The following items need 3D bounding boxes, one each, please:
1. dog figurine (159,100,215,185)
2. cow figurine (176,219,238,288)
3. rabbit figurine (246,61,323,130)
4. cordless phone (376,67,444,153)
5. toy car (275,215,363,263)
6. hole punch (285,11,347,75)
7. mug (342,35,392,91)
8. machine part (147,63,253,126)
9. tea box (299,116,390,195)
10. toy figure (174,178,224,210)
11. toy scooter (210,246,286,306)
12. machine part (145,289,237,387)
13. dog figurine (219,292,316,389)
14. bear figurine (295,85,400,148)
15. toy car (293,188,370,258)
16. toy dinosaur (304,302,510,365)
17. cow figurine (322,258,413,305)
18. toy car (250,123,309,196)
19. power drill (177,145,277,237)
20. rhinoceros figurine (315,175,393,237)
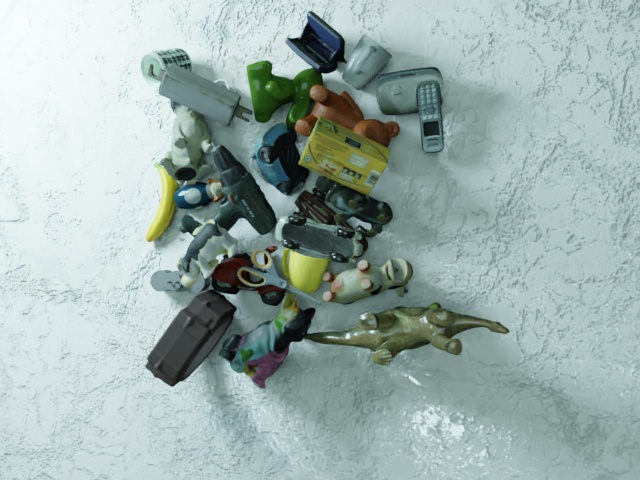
[{"bbox_3d":[-0.323,-0.250,1.286,0.172,0.121,0.191,-43,49,34],"label":"dog figurine"},{"bbox_3d":[-0.270,0.033,1.208,0.167,0.068,0.098,-40,109,13],"label":"cow figurine"},{"bbox_3d":[-0.072,-0.335,1.221,0.170,0.121,0.159,-11,91,-5],"label":"rabbit figurine"},{"bbox_3d":[0.204,-0.279,1.188,0.147,0.089,0.184,-6,93,10],"label":"cordless phone"},{"bbox_3d":[-0.002,-0.004,1.191,0.202,0.056,0.073,15,100,13],"label":"toy car"},{"bbox_3d":[-0.010,-0.427,1.205,0.142,0.115,0.092,38,89,6],"label":"hole punch"},{"bbox_3d":[0.099,-0.389,1.197,0.081,0.109,0.107,34,108,-5],"label":"mug"},{"bbox_3d":[-0.268,-0.324,1.205,0.243,0.079,0.079,22,94,-12],"label":"machine part"},{"bbox_3d":[0.052,-0.178,1.145,0.169,0.068,0.098,26,131,-7],"label":"tea box"},{"bbox_3d":[-0.269,-0.112,1.283,0.155,0.058,0.064,-15,126,8],"label":"toy figure"},{"bbox_3d":[-0.161,0.070,1.253,0.184,0.075,0.135,13,92,7],"label":"toy scooter"},{"bbox_3d":[-0.283,0.217,1.208,0.087,0.201,0.201,37,95,6],"label":"machine part"},{"bbox_3d":[-0.112,0.215,1.219,0.108,0.192,0.219,46,76,-23],"label":"dog figurine"},{"bbox_3d":[0.065,-0.247,1.187,0.196,0.132,0.120,36,115,16],"label":"bear figurine"},{"bbox_3d":[0.025,-0.036,1.233,0.202,0.053,0.089,42,100,6],"label":"toy car"},{"bbox_3d":[0.151,0.193,1.134,0.472,0.198,0.105,-5,88,18],"label":"toy dinosaur"},{"bbox_3d":[0.115,0.092,1.188,0.195,0.127,0.085,-21,66,26],"label":"cow figurine"},{"bbox_3d":[-0.101,-0.181,1.229,0.103,0.109,0.161,3,129,40],"label":"toy car"},{"bbox_3d":[-0.227,-0.080,1.233,0.207,0.086,0.231,-37,114,11],"label":"power drill"},{"bbox_3d":[0.077,-0.089,1.195,0.190,0.112,0.073,29,134,-4],"label":"rhinoceros figurine"}]
